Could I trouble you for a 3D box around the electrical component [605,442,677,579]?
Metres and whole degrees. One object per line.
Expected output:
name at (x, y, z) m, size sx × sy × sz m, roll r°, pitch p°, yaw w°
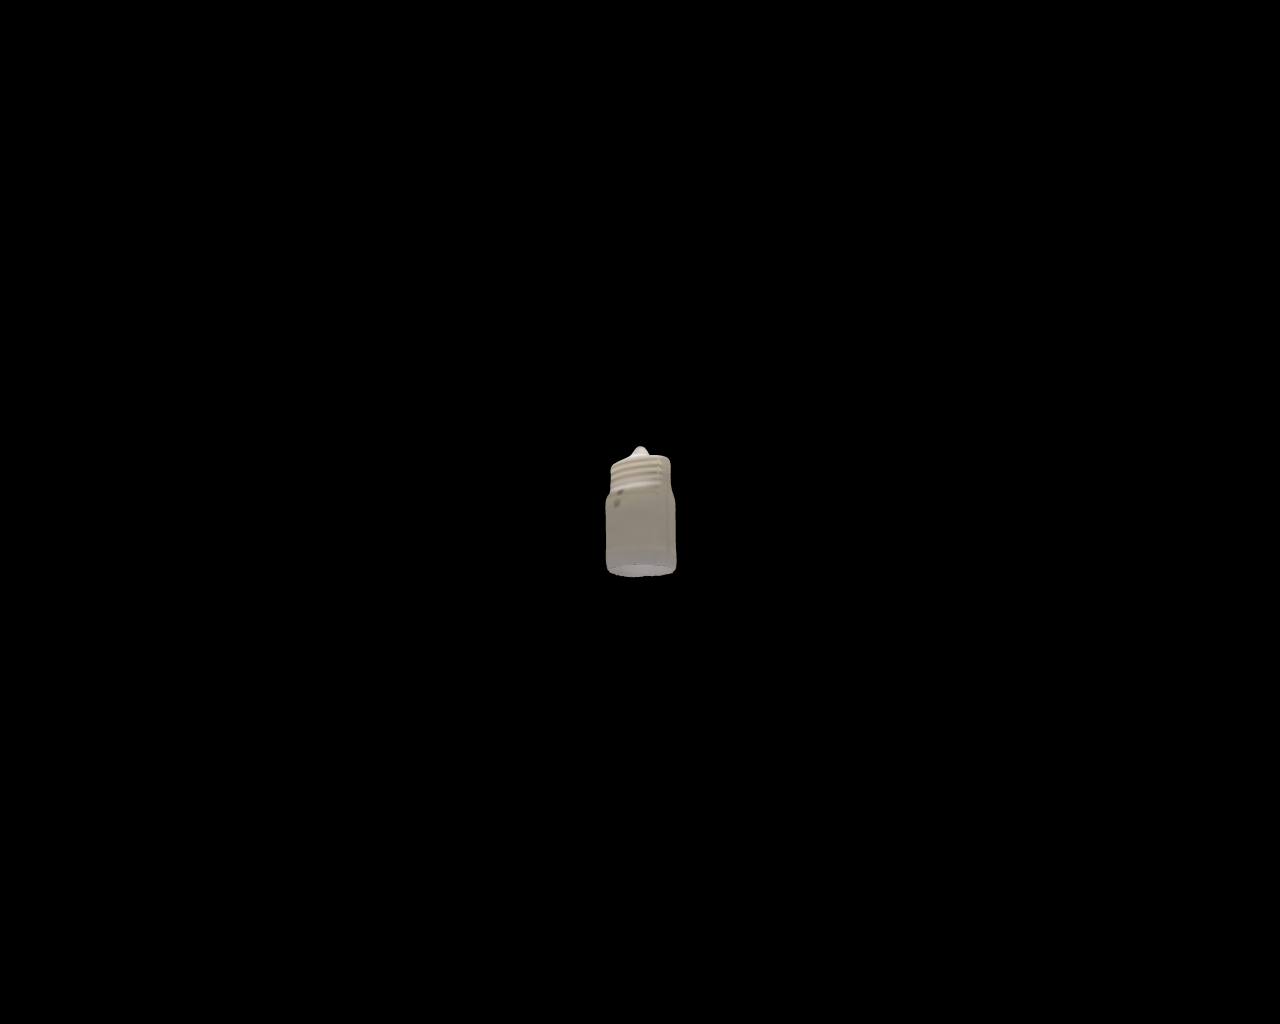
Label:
electrical component at (0.001, -0.003, 0.650) m, size 0.043 × 0.081 × 0.043 m, roll 0°, pitch -13°, yaw 0°
